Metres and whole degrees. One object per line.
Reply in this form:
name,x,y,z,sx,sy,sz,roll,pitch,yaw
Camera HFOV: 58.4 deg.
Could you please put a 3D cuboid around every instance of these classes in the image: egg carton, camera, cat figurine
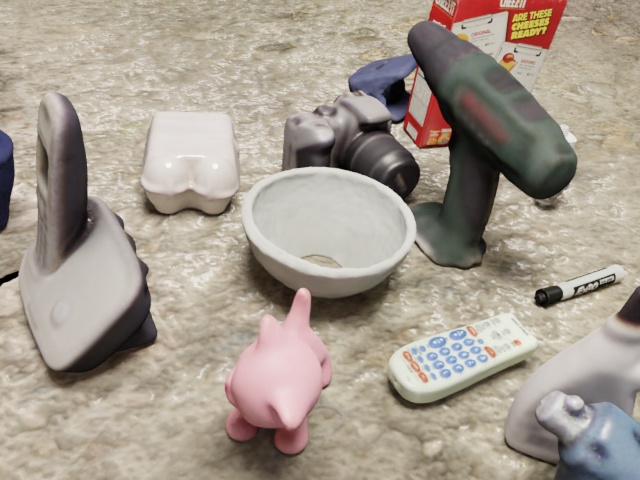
egg carton,-0.144,-0.092,0.648,0.107,0.069,0.150,-1,40,-12
camera,0.045,-0.107,0.681,0.143,0.101,0.136,-15,45,-27
cat figurine,-0.026,0.090,0.408,0.067,0.118,0.128,14,39,6

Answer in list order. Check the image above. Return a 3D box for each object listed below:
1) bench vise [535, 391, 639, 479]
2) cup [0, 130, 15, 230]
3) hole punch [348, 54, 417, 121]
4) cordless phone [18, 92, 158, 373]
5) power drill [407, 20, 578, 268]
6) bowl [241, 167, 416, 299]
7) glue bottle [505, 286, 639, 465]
bench vise,0.238,0.138,0.321,0.207,0.220,0.121,12,39,4
cup,-0.341,-0.056,0.543,0.117,0.095,0.092,28,42,22
hole punch,0.099,-0.244,0.868,0.101,0.091,0.109,22,40,16
cordless phone,-0.188,-0.005,0.439,0.094,0.185,0.147,-19,46,-31
power drill,0.145,-0.087,0.589,0.076,0.208,0.229,-16,45,-28
bowl,0.005,0.002,0.558,0.167,0.075,0.167,6,39,-4
glue bottle,0.192,0.096,0.400,0.078,0.173,0.037,17,39,10
